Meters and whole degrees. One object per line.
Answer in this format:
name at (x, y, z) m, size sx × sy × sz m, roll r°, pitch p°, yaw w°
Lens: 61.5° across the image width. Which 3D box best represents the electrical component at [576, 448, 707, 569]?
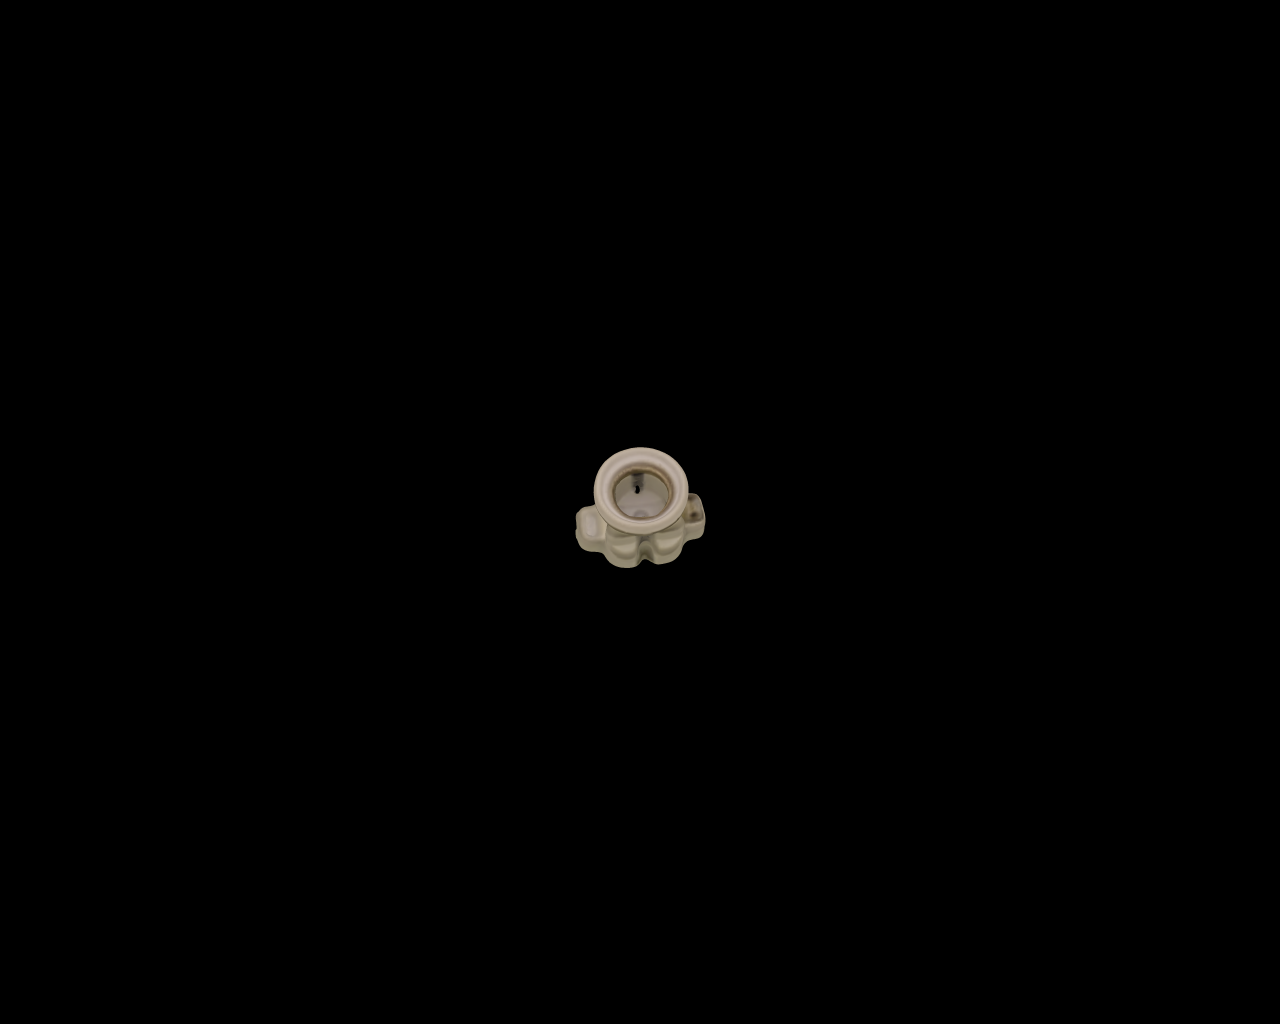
electrical component at (0.001, -0.003, 0.650) m, size 0.078 × 0.058 × 0.056 m, roll -6°, pitch -27°, yaw -3°
